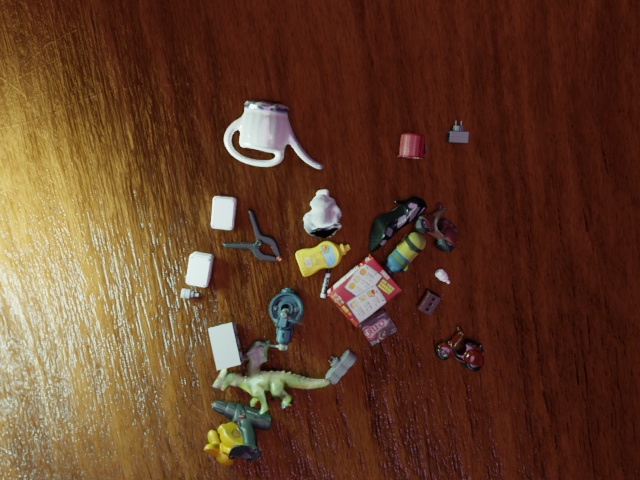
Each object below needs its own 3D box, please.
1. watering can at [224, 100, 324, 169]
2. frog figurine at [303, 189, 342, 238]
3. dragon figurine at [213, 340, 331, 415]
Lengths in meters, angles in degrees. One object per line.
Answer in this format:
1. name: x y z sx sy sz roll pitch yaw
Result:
1. watering can: -0.148 -0.356 1.748 0.347 0.105 0.223 8 98 -1
2. frog figurine: 0.006 -0.091 1.810 0.137 0.121 0.162 -18 64 10
3. dragon figurine: -0.188 0.485 1.881 0.410 0.122 0.243 -20 91 1
